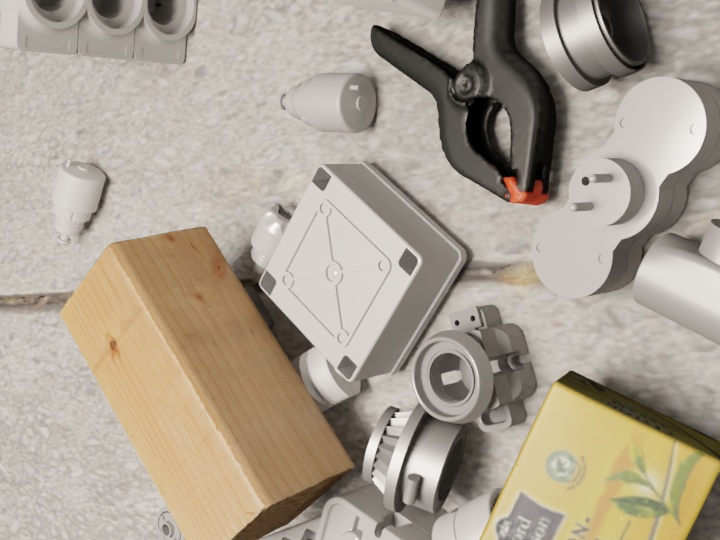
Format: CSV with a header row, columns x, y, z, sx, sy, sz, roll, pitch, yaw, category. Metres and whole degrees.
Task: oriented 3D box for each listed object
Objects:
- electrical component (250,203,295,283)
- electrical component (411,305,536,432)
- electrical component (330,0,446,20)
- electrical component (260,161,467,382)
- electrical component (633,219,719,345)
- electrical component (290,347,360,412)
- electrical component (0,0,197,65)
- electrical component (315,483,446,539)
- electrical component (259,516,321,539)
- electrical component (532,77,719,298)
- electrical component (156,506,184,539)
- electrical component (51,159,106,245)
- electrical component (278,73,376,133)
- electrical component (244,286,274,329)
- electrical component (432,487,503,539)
x,y,z,sx,sy,sz,roll,pitch,yaw,category
-0.065,-0.017,0.792,0.035,0.035,0.061,45,124,28,electrical component
0.069,0.064,0.671,0.058,0.057,0.078,-20,82,40,electrical component
0.014,-0.219,0.670,0.109,0.056,0.108,25,99,48,electrical component
0.000,0.000,0.724,0.109,0.056,0.108,45,121,28,electrical component
0.195,-0.001,0.565,0.077,0.044,0.079,31,113,34,electrical component
-0.032,0.079,0.768,0.081,0.043,0.043,-32,74,38,electrical component
-0.202,-0.207,0.814,0.062,0.150,0.089,16,105,40,electrical component
0.025,0.186,0.719,0.095,0.059,0.053,28,112,35,electrical component
-0.061,0.218,0.794,0.075,0.083,0.047,119,132,-74,electrical component
0.140,-0.043,0.588,0.052,0.074,0.138,46,121,28,electrical component
-0.127,0.196,0.847,0.044,0.065,0.044,5,98,40,electrical component
-0.251,-0.059,0.943,0.040,0.040,0.078,37,117,32,electrical component
-0.025,-0.116,0.744,0.078,0.040,0.040,9,100,40,electrical component
-0.104,0.067,0.826,0.083,0.047,0.075,-43,68,35,electrical component
0.081,0.169,0.674,0.047,0.055,0.055,-40,69,32,electrical component
